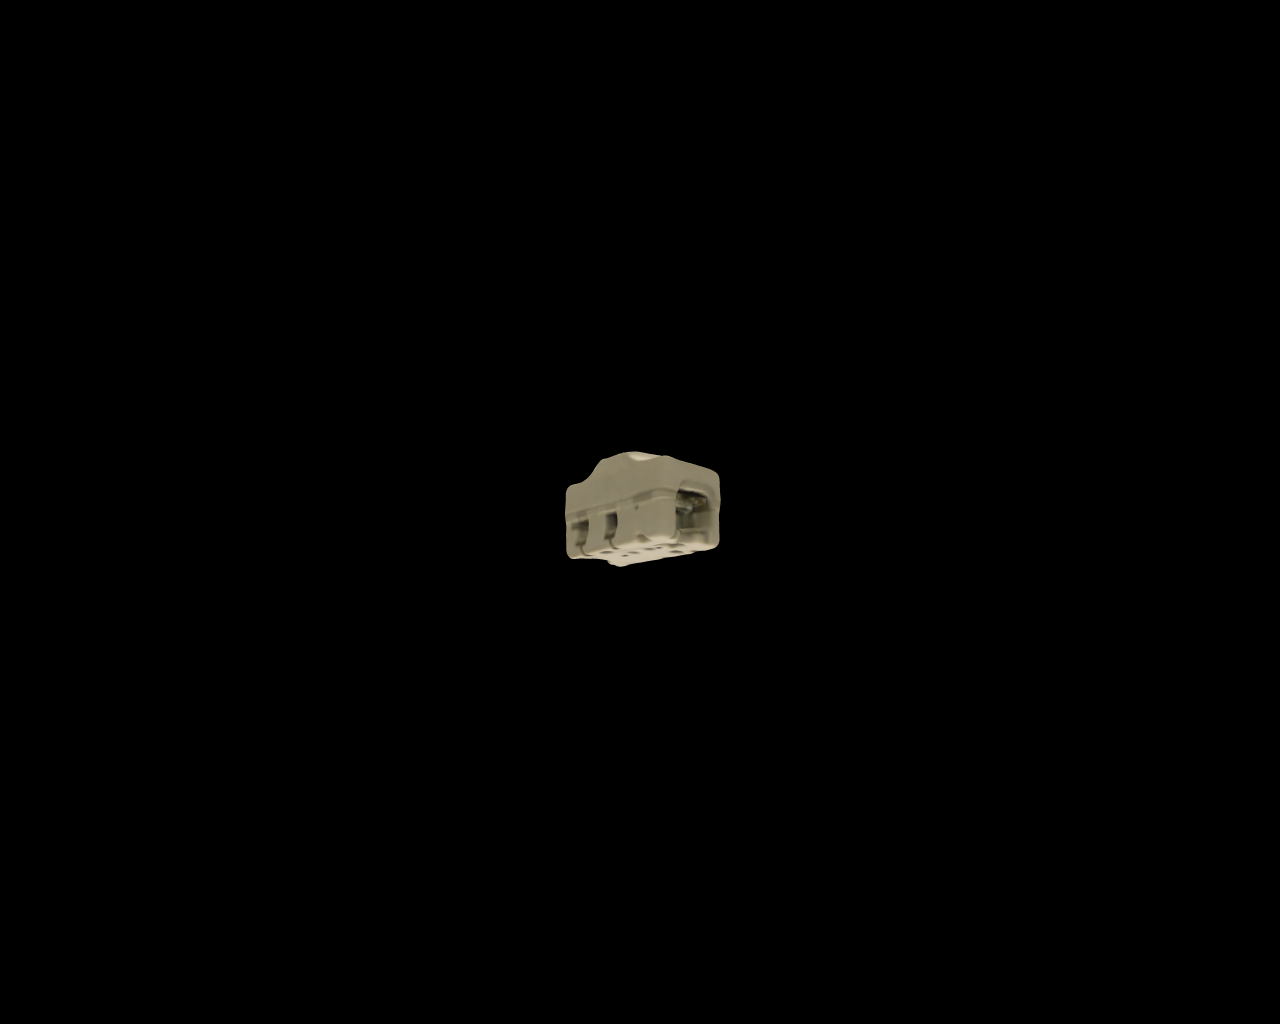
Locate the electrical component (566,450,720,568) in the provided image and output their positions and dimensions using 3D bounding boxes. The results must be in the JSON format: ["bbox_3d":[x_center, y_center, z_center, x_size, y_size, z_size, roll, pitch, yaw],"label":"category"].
[{"bbox_3d":[0.001,-0.003,0.650,0.050,0.056,0.089,14,-20,-42],"label":"electrical component"}]
